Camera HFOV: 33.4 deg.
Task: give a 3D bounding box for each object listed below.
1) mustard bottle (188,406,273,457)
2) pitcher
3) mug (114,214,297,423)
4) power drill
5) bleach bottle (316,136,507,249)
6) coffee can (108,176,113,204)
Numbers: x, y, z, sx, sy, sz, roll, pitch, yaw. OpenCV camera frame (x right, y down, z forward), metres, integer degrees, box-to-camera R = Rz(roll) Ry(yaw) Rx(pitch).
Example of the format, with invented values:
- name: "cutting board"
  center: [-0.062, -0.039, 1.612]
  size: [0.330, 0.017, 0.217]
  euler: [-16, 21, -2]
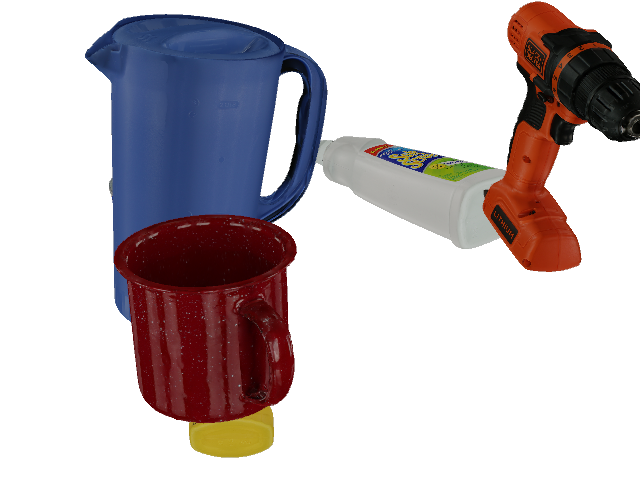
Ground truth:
- name: "mustard bottle"
  center: [-0.106, 0.180, 1.281]
  size: [0.096, 0.058, 0.191]
  euler: [-3, 28, -3]
- name: "pitcher"
  center: [-0.095, -0.051, 0.855]
  size: [0.149, 0.243, 0.144]
  euler: [18, 26, 22]
- name: "mug"
  center: [-0.050, 0.045, 0.550]
  size: [0.093, 0.081, 0.117]
  euler: [-19, 30, -34]
- name: "power drill"
  center: [0.187, -0.071, 0.831]
  size: [0.057, 0.188, 0.184]
  euler: [-2, 34, -14]
- name: "bleach bottle"
  center: [0.082, -0.062, 1.102]
  size: [0.102, 0.068, 0.251]
  euler: [-18, 28, -40]
- name: "coffee can"
  center: [-0.147, 0.002, 1.053]
  size: [0.103, 0.140, 0.103]
  euler: [-4, 26, 2]
